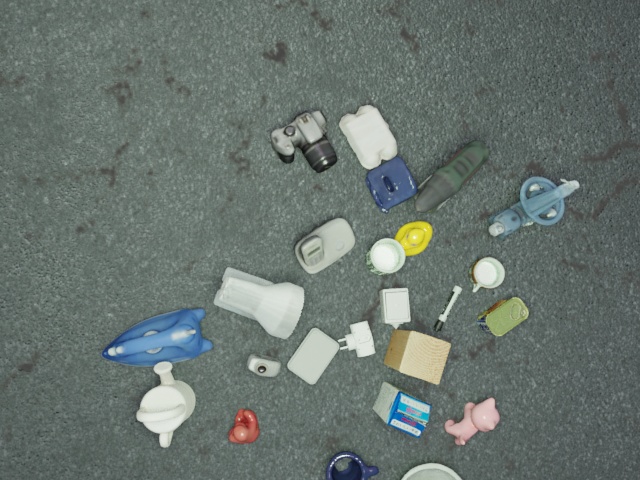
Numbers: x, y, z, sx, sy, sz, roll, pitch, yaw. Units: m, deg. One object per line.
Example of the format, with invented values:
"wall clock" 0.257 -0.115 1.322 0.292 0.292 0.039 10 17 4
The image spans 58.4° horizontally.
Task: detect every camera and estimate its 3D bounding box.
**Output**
"camera" -0.030 -0.227 1.379 0.143 0.100 0.137 -30 85 -7

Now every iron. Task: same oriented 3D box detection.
"iron" -0.380 0.231 1.278 0.258 0.141 0.119 -14 84 -5

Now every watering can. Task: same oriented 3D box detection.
"watering can" -0.338 0.357 1.238 0.101 0.194 0.173 -23 84 -6

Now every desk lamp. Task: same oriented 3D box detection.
"desk lamp" -0.140 0.134 1.269 0.203 0.213 0.118 19 82 0

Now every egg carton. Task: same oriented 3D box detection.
"egg carton" 0.121 -0.254 1.407 0.107 0.069 0.150 -30 85 -7

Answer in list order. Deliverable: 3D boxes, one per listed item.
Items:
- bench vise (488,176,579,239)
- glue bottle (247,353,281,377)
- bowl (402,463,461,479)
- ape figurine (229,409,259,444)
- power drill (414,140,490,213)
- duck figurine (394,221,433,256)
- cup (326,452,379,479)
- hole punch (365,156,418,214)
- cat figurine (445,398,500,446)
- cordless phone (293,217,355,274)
"bench vise" 0.502 -0.068 1.330 0.121 0.219 0.207 41 82 3
"glue bottle" -0.127 0.281 1.271 0.078 0.173 0.037 17 82 -1
"bowl" 0.248 0.588 1.303 0.167 0.074 0.167 0 83 -3
"ape figurine" -0.173 0.428 1.290 0.078 0.092 0.076 -36 86 -7
"power drill" 0.287 -0.129 1.331 0.230 0.208 0.075 -44 87 -7
"duck figurine" 0.228 -0.007 1.373 0.104 0.086 0.077 -35 86 -7
"cup" 0.070 0.515 1.292 0.118 0.095 0.092 -4 83 -4
"hole punch" 0.171 -0.132 1.384 0.101 0.091 0.108 -27 85 -6
"cat figurine" 0.358 0.419 1.310 0.128 0.117 0.067 -42 87 -7
"cordless phone" 0.012 0.005 1.309 0.147 0.185 0.094 -36 86 -7
